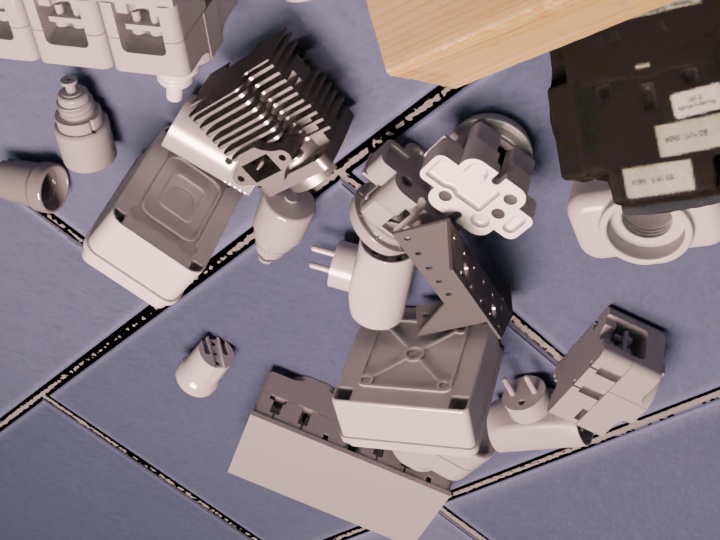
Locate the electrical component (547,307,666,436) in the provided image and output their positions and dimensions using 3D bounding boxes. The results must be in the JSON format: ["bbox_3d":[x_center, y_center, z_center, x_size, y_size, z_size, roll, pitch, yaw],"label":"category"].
[{"bbox_3d":[0.190,0.080,0.815,0.056,0.050,0.089,25,138,-4],"label":"electrical component"}]

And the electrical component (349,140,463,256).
[{"bbox_3d":[0.029,-0.046,0.744,0.078,0.058,0.057,36,133,-16],"label":"electrical component"}]

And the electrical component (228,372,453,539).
[{"bbox_3d":[-0.015,0.170,0.983,0.186,0.060,0.105,23,138,-2],"label":"electrical component"}]

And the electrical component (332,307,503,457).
[{"bbox_3d":[0.046,0.084,0.833,0.109,0.108,0.056,2,132,20],"label":"electrical component"}]

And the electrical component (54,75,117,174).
[{"bbox_3d":[-0.204,-0.107,0.785,0.040,0.040,0.078,9,137,13],"label":"electrical component"}]

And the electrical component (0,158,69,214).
[{"bbox_3d":[-0.260,-0.068,0.850,0.046,0.040,0.040,11,137,18],"label":"electrical component"}]

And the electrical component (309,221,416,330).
[{"bbox_3d":[0.000,0.000,0.812,0.079,0.043,0.077,16,138,6],"label":"electrical component"}]

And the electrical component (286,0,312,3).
[{"bbox_3d":[-0.034,-0.188,0.636,0.040,0.040,0.046,-3,126,25],"label":"electrical component"}]

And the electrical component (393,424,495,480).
[{"bbox_3d":[0.062,0.135,0.920,0.095,0.053,0.059,30,137,-10],"label":"electrical component"}]

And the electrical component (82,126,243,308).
[{"bbox_3d":[-0.141,-0.038,0.778,0.078,0.113,0.057,36,133,-16],"label":"electrical component"}]

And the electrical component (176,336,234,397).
[{"bbox_3d":[-0.138,0.085,0.960,0.040,0.040,0.046,31,131,-11],"label":"electrical component"}]

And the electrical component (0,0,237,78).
[{"bbox_3d":[-0.163,-0.170,0.667,0.150,0.089,0.061,8,136,14],"label":"electrical component"}]

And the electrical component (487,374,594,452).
[{"bbox_3d":[0.140,0.113,0.874,0.077,0.043,0.079,-10,129,30],"label":"electrical component"}]

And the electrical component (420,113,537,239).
[{"bbox_3d":[0.081,-0.065,0.702,0.078,0.057,0.058,34,136,-14],"label":"electrical component"}]

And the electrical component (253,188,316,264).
[{"bbox_3d":[-0.061,-0.032,0.806,0.040,0.040,0.078,24,138,-4],"label":"electrical component"}]

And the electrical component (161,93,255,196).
[{"bbox_3d":[-0.094,-0.086,0.761,0.081,0.043,0.043,30,137,-10],"label":"electrical component"}]

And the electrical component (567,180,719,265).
[{"bbox_3d":[0.184,-0.043,0.683,0.095,0.059,0.053,-7,131,28],"label":"electrical component"}]

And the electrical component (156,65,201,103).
[{"bbox_3d":[-0.125,-0.139,0.725,0.035,0.035,0.061,18,140,4],"label":"electrical component"}]
